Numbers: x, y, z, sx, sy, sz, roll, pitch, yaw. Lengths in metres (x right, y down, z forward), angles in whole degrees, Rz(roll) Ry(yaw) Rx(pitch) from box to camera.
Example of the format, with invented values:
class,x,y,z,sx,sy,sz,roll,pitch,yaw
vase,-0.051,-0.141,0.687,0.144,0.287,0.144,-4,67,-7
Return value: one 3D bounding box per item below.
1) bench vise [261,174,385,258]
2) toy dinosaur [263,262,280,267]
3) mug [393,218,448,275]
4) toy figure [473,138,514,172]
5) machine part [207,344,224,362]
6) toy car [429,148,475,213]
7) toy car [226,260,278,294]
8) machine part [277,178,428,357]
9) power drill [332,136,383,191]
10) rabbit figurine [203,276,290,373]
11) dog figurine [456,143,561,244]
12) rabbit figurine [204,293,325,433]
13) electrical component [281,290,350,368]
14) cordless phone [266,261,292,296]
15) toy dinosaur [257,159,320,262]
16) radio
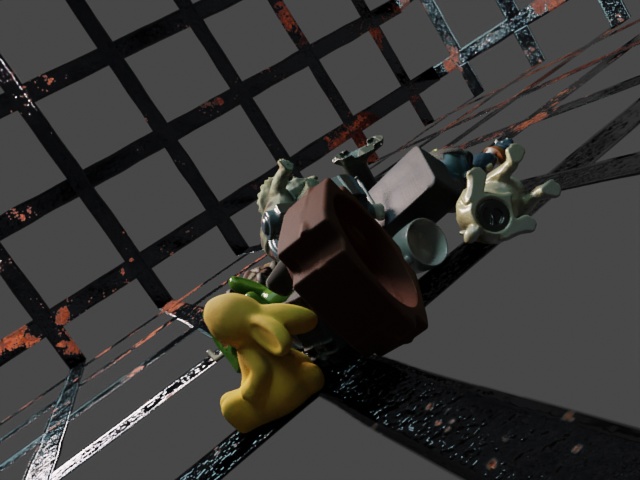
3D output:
class,x,y,z,sx,sy,sz,roll,pitch,yaw
bench vise,0.003,0.003,0.951,0.224,0.240,0.129,-17,43,-28
toy dinosaur,0.057,-0.038,1.397,0.471,0.105,0.198,-28,1,11
mug,0.140,0.029,0.880,0.109,0.081,0.107,-50,6,-32
toy figure,0.386,-0.184,1.230,0.154,0.064,0.057,-31,-30,-19
machine part,-0.113,0.155,1.054,0.243,0.079,0.079,-36,9,-24
toy car,0.257,-0.105,1.062,0.109,0.161,0.103,-4,63,32
toy car,-0.138,0.086,1.123,0.089,0.053,0.202,-26,3,9
machine part,0.041,0.034,0.687,0.087,0.201,0.201,-37,20,17
power drill,0.130,-0.109,1.117,0.232,0.207,0.086,-23,24,1
rabbit figurine,-0.110,0.136,0.960,0.170,0.121,0.159,-20,33,-36
dog figurine,0.256,-0.045,0.846,0.172,0.121,0.190,-31,-6,-13
rabbit figurine,-0.082,0.142,0.696,0.162,0.173,0.122,-31,3,39
electrical component,0.013,0.100,0.776,0.058,0.114,0.134,-24,14,36
cordless phone,0.013,0.037,0.859,0.184,0.146,0.089,-50,31,18
toy dinosaur,-0.080,-0.035,1.208,0.405,0.131,0.192,-84,19,-45
radio,0.141,-0.055,0.996,0.229,0.073,0.131,-44,33,28
